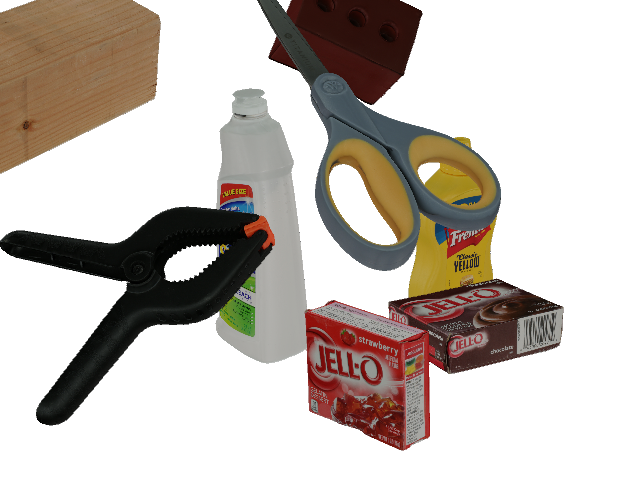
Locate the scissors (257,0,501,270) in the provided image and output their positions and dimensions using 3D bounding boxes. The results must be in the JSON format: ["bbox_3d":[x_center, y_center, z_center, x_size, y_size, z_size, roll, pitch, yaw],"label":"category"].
[{"bbox_3d":[0.026,-0.067,0.528,0.096,0.202,0.016,-2,-40,-13],"label":"scissors"}]

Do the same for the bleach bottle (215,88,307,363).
[{"bbox_3d":[-0.061,-0.017,0.987,0.068,0.251,0.103,-19,29,-31],"label":"bleach bottle"}]

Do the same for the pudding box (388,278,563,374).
[{"bbox_3d":[0.124,0.067,0.863,0.113,0.039,0.090,-8,18,-26],"label":"pudding box"}]

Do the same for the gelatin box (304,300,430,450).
[{"bbox_3d":[0.029,0.085,0.686,0.030,0.073,0.089,-17,22,-41],"label":"gelatin box"}]

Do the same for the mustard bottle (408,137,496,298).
[{"bbox_3d":[0.143,-0.015,1.128,0.096,0.192,0.058,-11,24,-27],"label":"mustard bottle"}]

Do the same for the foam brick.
[{"bbox_3d":[0.016,-0.132,0.687,0.078,0.053,0.051,22,-21,-12],"label":"foam brick"}]

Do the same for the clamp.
[{"bbox_3d":[-0.139,0.023,0.798,0.210,0.165,0.036,-28,-29,-4],"label":"clamp"}]

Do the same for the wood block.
[{"bbox_3d":[-0.242,-0.141,0.914,0.090,0.091,0.205,31,42,23],"label":"wood block"}]
